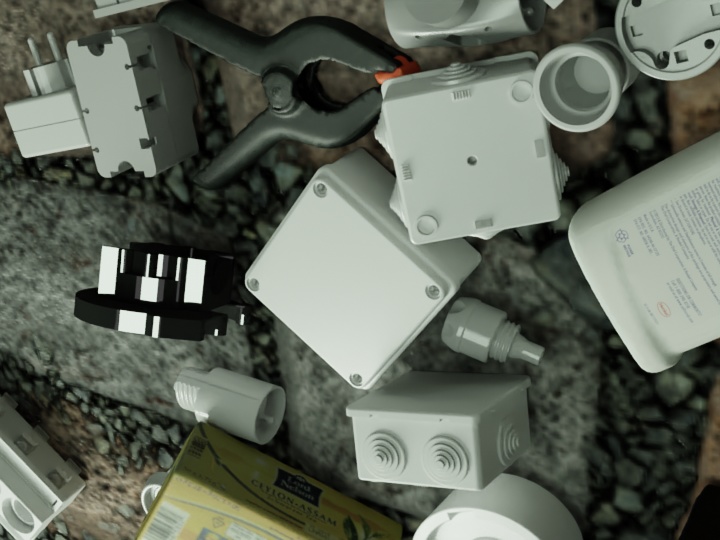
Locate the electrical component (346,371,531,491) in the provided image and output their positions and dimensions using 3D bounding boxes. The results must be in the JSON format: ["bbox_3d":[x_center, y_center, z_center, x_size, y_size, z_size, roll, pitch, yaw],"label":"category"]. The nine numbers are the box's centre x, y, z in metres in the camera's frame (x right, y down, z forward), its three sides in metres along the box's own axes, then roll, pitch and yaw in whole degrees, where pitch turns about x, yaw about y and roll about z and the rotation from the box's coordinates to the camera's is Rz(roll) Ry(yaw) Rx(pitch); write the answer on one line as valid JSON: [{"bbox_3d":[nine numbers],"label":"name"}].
[{"bbox_3d":[0.052,0.098,0.666,0.100,0.100,0.048,-1,100,30],"label":"electrical component"}]

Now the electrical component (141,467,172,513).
[{"bbox_3d":[-0.136,0.168,0.832,0.048,0.055,0.066,47,127,2],"label":"electrical component"}]

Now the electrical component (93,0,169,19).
[{"bbox_3d":[-0.050,-0.192,0.577,0.186,0.105,0.060,-4,111,31],"label":"electrical component"}]

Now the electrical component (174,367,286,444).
[{"bbox_3d":[-0.100,0.094,0.783,0.081,0.043,0.043,15,119,23],"label":"electrical component"}]

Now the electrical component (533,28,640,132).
[{"bbox_3d":[0.120,-0.101,0.549,0.044,0.065,0.044,13,119,25],"label":"electrical component"}]

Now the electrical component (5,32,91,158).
[{"bbox_3d":[-0.206,-0.123,0.735,0.066,0.047,0.076,-5,110,31],"label":"electrical component"}]

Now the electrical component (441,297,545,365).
[{"bbox_3d":[0.083,0.041,0.659,0.061,0.035,0.035,23,122,16],"label":"electrical component"}]

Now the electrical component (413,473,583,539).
[{"bbox_3d":[0.095,0.184,0.706,0.108,0.060,0.108,13,119,24],"label":"electrical component"}]

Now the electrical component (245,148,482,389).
[{"bbox_3d":[0.000,0.000,0.673,0.109,0.056,0.108,42,126,5],"label":"electrical component"}]

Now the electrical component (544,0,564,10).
[{"bbox_3d":[0.113,-0.210,0.492,0.089,0.061,0.150,38,128,-14],"label":"electrical component"}]

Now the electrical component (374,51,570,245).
[{"bbox_3d":[0.062,-0.066,0.592,0.100,0.048,0.099,-10,109,9],"label":"electrical component"}]

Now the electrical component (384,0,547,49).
[{"bbox_3d":[0.048,-0.144,0.562,0.077,0.079,0.043,0,92,30],"label":"electrical component"}]

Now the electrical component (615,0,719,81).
[{"bbox_3d":[0.158,-0.126,0.527,0.055,0.047,0.055,13,119,24],"label":"electrical component"}]

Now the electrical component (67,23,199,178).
[{"bbox_3d":[-0.144,-0.112,0.700,0.050,0.056,0.089,2,113,29],"label":"electrical component"}]

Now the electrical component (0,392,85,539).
[{"bbox_3d":[-0.300,0.165,0.919,0.121,0.063,0.078,45,127,3],"label":"electrical component"}]
